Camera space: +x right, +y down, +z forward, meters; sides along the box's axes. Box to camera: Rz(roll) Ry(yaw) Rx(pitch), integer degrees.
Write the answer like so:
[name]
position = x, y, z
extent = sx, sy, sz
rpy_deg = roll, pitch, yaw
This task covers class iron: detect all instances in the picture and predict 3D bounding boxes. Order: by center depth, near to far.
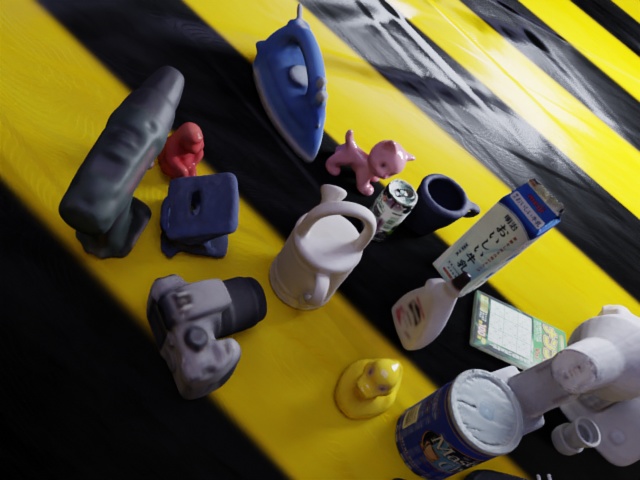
[iron]
position = -0.028, -0.276, 0.991
extent = 0.119, 0.141, 0.258
rpy_deg = -4, 60, -28

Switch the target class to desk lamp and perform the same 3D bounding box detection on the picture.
[desk lamp]
position = 0.336, 0.194, 0.793
extent = 0.204, 0.213, 0.118
rpy_deg = -9, 62, -31

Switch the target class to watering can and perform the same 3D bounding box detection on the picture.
[watering can]
position = 0.005, 0.002, 0.777
extent = 0.101, 0.194, 0.172
rpy_deg = -2, 59, -27

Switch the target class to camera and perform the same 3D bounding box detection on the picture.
[camera]
position = -0.127, 0.100, 0.706
extent = 0.137, 0.100, 0.143
rpy_deg = -15, 65, -33

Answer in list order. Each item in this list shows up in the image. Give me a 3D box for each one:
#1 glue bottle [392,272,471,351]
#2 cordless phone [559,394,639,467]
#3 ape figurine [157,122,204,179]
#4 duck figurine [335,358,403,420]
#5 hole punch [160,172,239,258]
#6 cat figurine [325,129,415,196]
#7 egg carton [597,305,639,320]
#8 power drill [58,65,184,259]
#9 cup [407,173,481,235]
[glue bottle]
position = 0.160, 0.090, 0.806
extent = 0.037, 0.173, 0.078
rpy_deg = -4, 59, -28
[cordless phone]
position = 0.460, 0.238, 0.841
extent = 0.147, 0.185, 0.094
rpy_deg = 48, 51, 11
[ape figurine]
position = -0.197, -0.134, 0.840
extent = 0.076, 0.092, 0.078
rpy_deg = 42, 50, 6
[duck figurine]
position = 0.077, 0.184, 0.756
extent = 0.105, 0.086, 0.077
rpy_deg = -25, 71, -36
[hole punch]
position = -0.166, -0.037, 0.789
extent = 0.101, 0.091, 0.108
rpy_deg = 8, 55, -21
[cat figurine]
position = 0.090, -0.141, 0.969
extent = 0.128, 0.117, 0.067
rpy_deg = 31, 50, -3
[egg carton]
position = 0.524, 0.188, 0.984
extent = 0.107, 0.069, 0.150
rpy_deg = 28, 50, -6
[power drill]
position = -0.241, -0.079, 0.705
extent = 0.076, 0.208, 0.230
rpy_deg = 24, 50, -9
[cup]
position = 0.202, -0.048, 0.974
extent = 0.118, 0.095, 0.091
rpy_deg = 17, 52, -14
